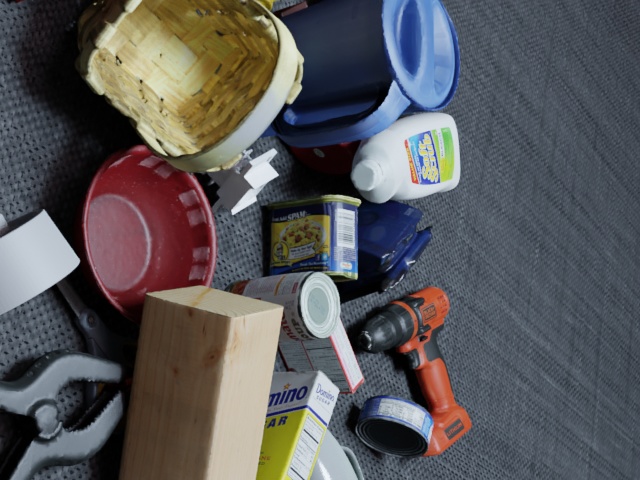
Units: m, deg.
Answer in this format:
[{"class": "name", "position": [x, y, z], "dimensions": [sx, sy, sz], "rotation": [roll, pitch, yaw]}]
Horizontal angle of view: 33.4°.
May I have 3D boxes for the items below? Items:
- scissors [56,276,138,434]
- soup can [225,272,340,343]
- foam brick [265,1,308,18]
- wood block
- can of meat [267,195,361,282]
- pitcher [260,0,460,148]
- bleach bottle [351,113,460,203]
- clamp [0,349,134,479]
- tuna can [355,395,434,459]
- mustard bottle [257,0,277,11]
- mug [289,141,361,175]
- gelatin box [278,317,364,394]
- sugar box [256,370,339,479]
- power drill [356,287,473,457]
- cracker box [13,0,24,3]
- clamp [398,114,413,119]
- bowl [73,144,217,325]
[{"class": "scissors", "position": [-0.203, 0.089, 0.912], "dimensions": [0.201, 0.016, 0.096], "rotation": [50, 47, -35]}, {"class": "soup can", "position": [-0.039, 0.069, 1.063], "dimensions": [0.068, 0.102, 0.068], "rotation": [14, 72, -52]}, {"class": "foam brick", "position": [-0.035, -0.212, 1.169], "dimensions": [0.052, 0.051, 0.078], "rotation": [-40, 115, -49]}, {"class": "wood block", "position": [-0.105, 0.151, 0.910], "dimensions": [0.090, 0.090, 0.206], "rotation": [-5, 106, -63]}, {"class": "can of meat", "position": [-0.007, 0.001, 1.121], "dimensions": [0.057, 0.102, 0.084], "rotation": [11, 76, -51]}, {"class": "pitcher", "position": [0.002, -0.163, 1.046], "dimensions": [0.149, 0.243, 0.145], "rotation": [-17, 97, -53]}, {"class": "bleach bottle", "position": [0.093, -0.083, 1.203], "dimensions": [0.250, 0.068, 0.102], "rotation": [-30, 118, -64]}, {"class": "clamp", "position": [-0.227, 0.154, 0.843], "dimensions": [0.209, 0.036, 0.164], "rotation": [-12, 95, -47]}, {"class": "tuna can", "position": [0.085, 0.212, 1.213], "dimensions": [0.086, 0.086, 0.033], "rotation": [50, 45, -35]}, {"class": "mustard bottle", "position": [-0.061, -0.316, 1.149], "dimensions": [0.096, 0.058, 0.191], "rotation": [35, 57, -48]}, {"class": "mug", "position": [0.018, -0.132, 1.177], "dimensions": [0.093, 0.117, 0.081], "rotation": [26, 61, -6]}, {"class": "gelatin box", "position": [-0.002, 0.120, 1.125], "dimensions": [0.030, 0.073, 0.089], "rotation": [-43, 117, -48]}, {"class": "sugar box", "position": [-0.051, 0.210, 1.026], "dimensions": [0.048, 0.094, 0.176], "rotation": [47, 47, -38]}, {"class": "power drill", "position": [0.116, 0.161, 1.288], "dimensions": [0.184, 0.057, 0.187], "rotation": [-21, 100, -53]}, {"class": "cracker box", "position": [-0.214, -0.323, 0.935], "dimensions": [0.213, 0.072, 0.164], "rotation": [-45, 119, -48]}, {"class": "clamp", "position": [0.086, -0.146, 1.329], "dimensions": [0.171, 0.039, 0.120], "rotation": [10, 80, -56]}, {"class": "bowl", "position": [-0.165, -0.001, 0.948], "dimensions": [0.161, 0.055, 0.162], "rotation": [15, 71, -51]}]
